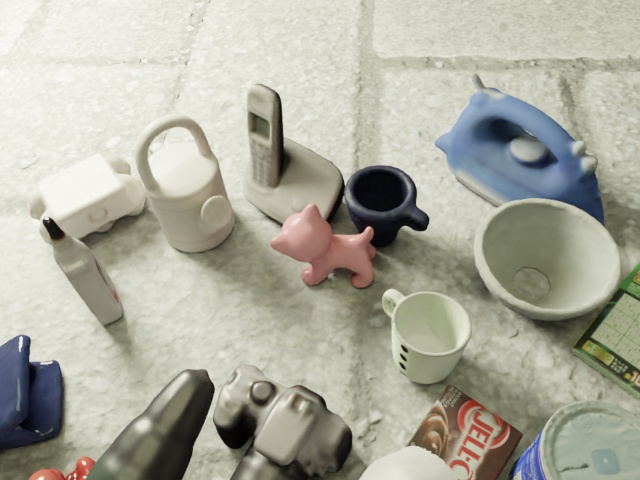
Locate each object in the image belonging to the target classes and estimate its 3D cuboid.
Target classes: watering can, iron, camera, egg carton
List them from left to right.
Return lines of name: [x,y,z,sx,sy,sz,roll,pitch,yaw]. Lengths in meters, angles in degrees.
egg carton: [-0.324,-0.055,0.801,0.150,0.069,0.107,-32,59,-18]
watering can: [-0.168,-0.074,0.728,0.172,0.194,0.101,23,59,19]
camera: [-0.055,0.213,0.573,0.143,0.101,0.137,23,59,19]
iron: [0.283,-0.116,0.761,0.119,0.141,0.257,-40,61,-22]

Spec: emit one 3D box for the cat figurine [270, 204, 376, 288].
cat figurine: [0.007,0.003,0.709,0.127,0.118,0.067,0,54,4]

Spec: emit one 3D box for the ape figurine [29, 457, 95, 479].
ape figurine: [-0.256,0.252,0.564,0.078,0.092,0.076,-24,56,-13]

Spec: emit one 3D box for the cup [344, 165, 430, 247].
cup: [0.089,-0.029,0.741,0.117,0.095,0.092,32,63,24]

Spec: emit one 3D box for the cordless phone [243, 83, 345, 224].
cordless phone: [-0.039,-0.105,0.747,0.147,0.185,0.094,28,61,22]

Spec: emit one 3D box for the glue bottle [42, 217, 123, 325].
glue bottle: [-0.283,0.030,0.674,0.037,0.173,0.078,-28,57,-16]

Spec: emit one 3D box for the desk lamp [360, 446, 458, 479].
desk lamp: [0.021,0.272,0.457,0.203,0.214,0.117,-24,56,-13]

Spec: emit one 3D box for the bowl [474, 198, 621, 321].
bowl: [0.267,0.034,0.696,0.167,0.075,0.167,-2,54,3]

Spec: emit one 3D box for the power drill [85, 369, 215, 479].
power drill: [-0.151,0.240,0.493,0.075,0.209,0.230,24,59,20]

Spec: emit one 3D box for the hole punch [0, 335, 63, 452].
hole punch: [-0.348,0.173,0.626,0.101,0.091,0.108,-15,55,-7]
